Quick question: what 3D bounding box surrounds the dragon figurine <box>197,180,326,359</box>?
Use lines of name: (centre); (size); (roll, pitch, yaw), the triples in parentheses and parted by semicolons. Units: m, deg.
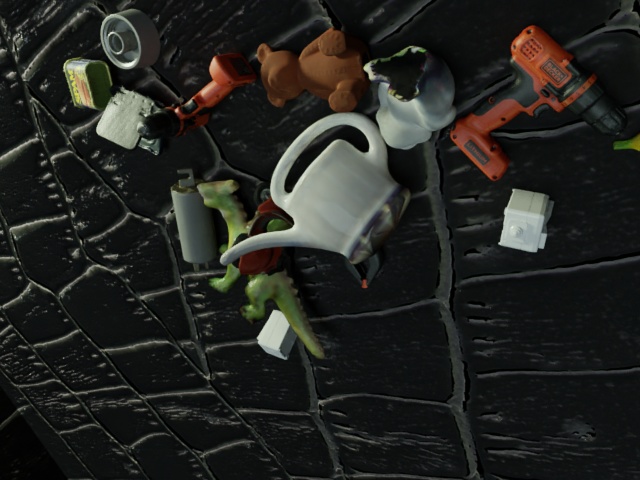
dragon figurine: (-0.090, 0.034, 1.022); (0.411, 0.238, 0.124); (39, 30, 4)

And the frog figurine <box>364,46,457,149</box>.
frog figurine: (0.142, -0.200, 0.769); (0.139, 0.124, 0.156); (30, -15, 35)

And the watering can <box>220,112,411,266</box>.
watering can: (0.003, -0.043, 0.860); (0.225, 0.346, 0.104); (38, 7, 10)
